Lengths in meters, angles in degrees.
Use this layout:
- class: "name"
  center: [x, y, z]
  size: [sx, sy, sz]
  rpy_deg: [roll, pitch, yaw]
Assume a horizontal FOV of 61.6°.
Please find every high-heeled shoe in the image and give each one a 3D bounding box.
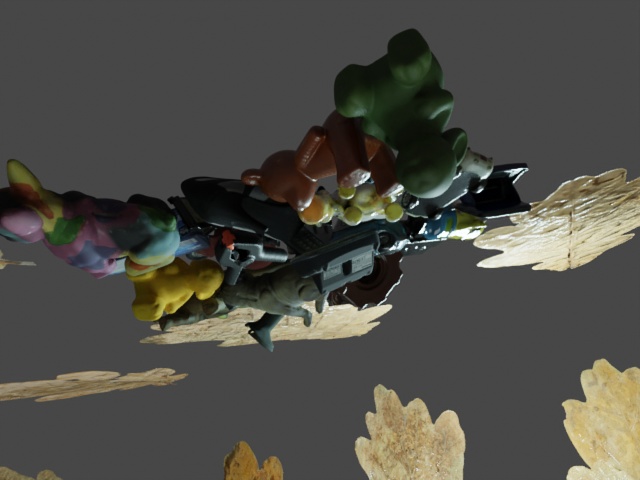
- class: "high-heeled shoe"
  center: [-0.103, -0.062, 0.844]
  size: [0.086, 0.145, 0.249]
  rpy_deg: [-66, 167, 17]

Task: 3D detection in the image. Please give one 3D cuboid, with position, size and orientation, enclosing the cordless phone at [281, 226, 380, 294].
- class: "cordless phone"
  center: [-0.001, -0.003, 0.934]
  size: [0.146, 0.184, 0.088]
  rpy_deg: [-21, 131, -28]

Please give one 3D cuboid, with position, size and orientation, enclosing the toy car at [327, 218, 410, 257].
- class: "toy car"
  center: [0.084, -0.015, 1.020]
  size: [0.162, 0.103, 0.109]
  rpy_deg: [-12, 172, 11]

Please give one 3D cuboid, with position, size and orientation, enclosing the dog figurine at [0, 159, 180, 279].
- class: "dog figurine"
  center: [-0.311, -0.027, 0.705]
  size: [0.192, 0.108, 0.219]
  rpy_deg: [-8, 160, 12]

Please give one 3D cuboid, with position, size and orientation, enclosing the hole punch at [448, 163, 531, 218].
- class: "hole punch"
  center: [0.319, -0.096, 1.004]
  size: [0.142, 0.092, 0.116]
  rpy_deg: [-12, -169, -12]

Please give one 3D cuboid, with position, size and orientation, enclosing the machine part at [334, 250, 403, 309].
- class: "machine part"
  center: [0.094, 0.057, 1.131]
  size: [0.179, 0.179, 0.056]
  rpy_deg: [-4, -166, -26]

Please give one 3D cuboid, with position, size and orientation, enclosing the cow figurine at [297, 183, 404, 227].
- class: "cow figurine"
  center: [0.040, -0.057, 0.839]
  size: [0.167, 0.068, 0.098]
  rpy_deg: [-5, -177, -15]

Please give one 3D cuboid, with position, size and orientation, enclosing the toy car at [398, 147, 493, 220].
- class: "toy car"
  center: [0.216, -0.093, 0.944]
  size: [0.073, 0.056, 0.202]
  rpy_deg: [19, 150, -21]

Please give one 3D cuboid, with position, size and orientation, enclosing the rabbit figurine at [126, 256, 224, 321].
- class: "rabbit figurine"
  center: [-0.260, 0.084, 1.037]
  size: [0.173, 0.122, 0.162]
  rpy_deg: [-14, 170, 15]

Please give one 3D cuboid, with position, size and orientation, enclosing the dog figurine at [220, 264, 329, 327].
- class: "dog figurine"
  center: [-0.089, 0.083, 1.049]
  size: [0.190, 0.121, 0.172]
  rpy_deg: [13, 125, -18]

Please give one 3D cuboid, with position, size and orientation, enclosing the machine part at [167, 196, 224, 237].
- class: "machine part"
  center: [-0.165, -0.040, 0.837]
  size: [0.139, 0.084, 0.039]
  rpy_deg: [-6, 135, -54]

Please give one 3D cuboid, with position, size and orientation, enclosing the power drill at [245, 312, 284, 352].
- class: "power drill"
  center: [-0.080, 0.151, 1.245]
  size: [0.086, 0.207, 0.232]
  rpy_deg: [36, 174, -16]

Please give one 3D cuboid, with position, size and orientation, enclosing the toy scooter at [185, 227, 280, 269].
- class: "toy scooter"
  center: [-0.142, 0.002, 0.967]
  size: [0.184, 0.075, 0.135]
  rpy_deg: [6, 152, -35]

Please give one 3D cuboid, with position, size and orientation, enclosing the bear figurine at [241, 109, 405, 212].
- class: "bear figurine"
  center: [-0.004, -0.087, 0.717]
  size: [0.196, 0.132, 0.120]
  rpy_deg: [-32, 154, 31]

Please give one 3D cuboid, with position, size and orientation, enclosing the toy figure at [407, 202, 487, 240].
- class: "toy figure"
  center: [0.261, -0.040, 1.108]
  size: [0.180, 0.082, 0.089]
  rpy_deg: [-6, 157, -26]

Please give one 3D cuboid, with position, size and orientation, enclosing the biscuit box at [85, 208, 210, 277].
- class: "biscuit box"
  center: [-0.285, 0.002, 0.881]
  size: [0.203, 0.063, 0.059]
  rpy_deg: [-16, 161, 7]

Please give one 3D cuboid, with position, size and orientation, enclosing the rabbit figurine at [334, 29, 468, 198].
- class: "rabbit figurine"
  center: [0.104, -0.119, 0.620]
  size: [0.121, 0.170, 0.159]
  rpy_deg: [-21, 159, 24]

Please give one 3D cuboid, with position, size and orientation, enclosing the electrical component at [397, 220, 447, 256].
- class: "electrical component"
  center: [0.211, -0.009, 1.202]
  size: [0.115, 0.058, 0.134]
  rpy_deg: [-9, 162, -19]

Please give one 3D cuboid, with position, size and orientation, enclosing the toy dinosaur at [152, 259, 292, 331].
- class: "toy dinosaur"
  center: [-0.213, 0.116, 1.220]
  size: [0.472, 0.105, 0.198]
  rpy_deg: [-21, 169, 28]
